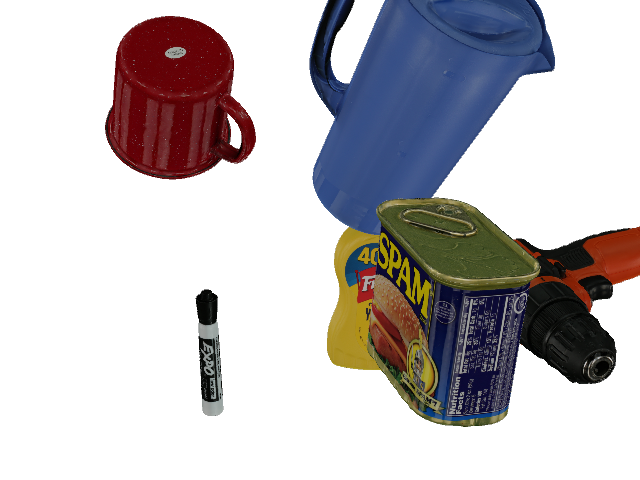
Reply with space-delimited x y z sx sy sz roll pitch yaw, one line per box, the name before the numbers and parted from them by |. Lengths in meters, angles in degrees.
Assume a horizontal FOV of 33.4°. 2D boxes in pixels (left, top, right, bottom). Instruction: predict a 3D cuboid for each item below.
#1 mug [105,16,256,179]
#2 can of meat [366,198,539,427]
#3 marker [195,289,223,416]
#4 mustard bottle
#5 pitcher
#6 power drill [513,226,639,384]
mug | -0.096 -0.098 0.759 0.117 0.093 0.082 35 -34 12
can of meat | 0.063 0.035 0.548 0.057 0.084 0.102 -3 24 -18
marker | -0.097 0.098 0.930 0.020 0.121 0.020 0 25 0
mustard bottle | 0.061 0.034 1.080 0.096 0.192 0.058 2 16 -7
pitcher | 0.072 -0.123 0.923 0.144 0.149 0.243 -9 -35 -33
power drill | 0.211 0.031 0.758 0.187 0.057 0.184 -10 28 -15
